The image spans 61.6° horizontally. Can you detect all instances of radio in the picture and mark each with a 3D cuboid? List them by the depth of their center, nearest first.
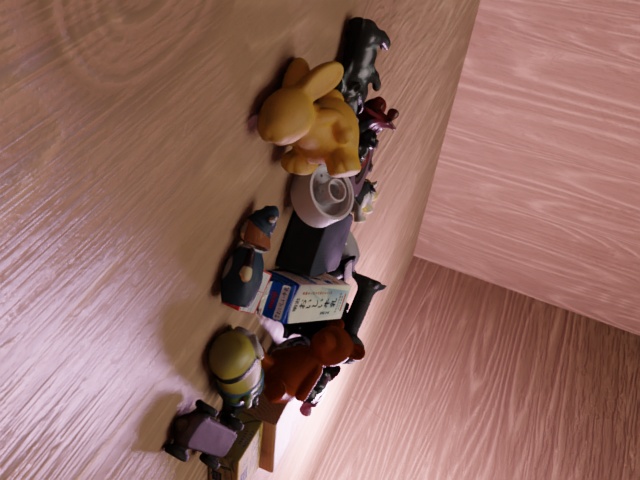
[{"bbox_3d":[-0.002,-0.003,1.075,0.229,0.073,0.131,-5,113,-76],"label":"radio"}]

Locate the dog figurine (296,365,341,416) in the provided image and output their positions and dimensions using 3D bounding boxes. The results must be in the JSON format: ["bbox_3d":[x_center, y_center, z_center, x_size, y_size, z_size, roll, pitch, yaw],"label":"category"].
[{"bbox_3d":[-0.017,0.308,1.248,0.191,0.108,0.219,-60,179,-44],"label":"dog figurine"}]

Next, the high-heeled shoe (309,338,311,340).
[{"bbox_3d":[0.022,0.136,1.281,0.145,0.086,0.249,-55,-167,30],"label":"high-heeled shoe"}]

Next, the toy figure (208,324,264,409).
[{"bbox_3d":[-0.133,0.216,0.869,0.089,0.082,0.180,-59,164,-44],"label":"toy figure"}]

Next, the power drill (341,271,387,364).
[{"bbox_3d":[0.068,0.175,1.201,0.207,0.086,0.232,-63,-176,-3],"label":"power drill"}]

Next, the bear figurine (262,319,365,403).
[{"bbox_3d":[-0.022,0.223,1.022,0.196,0.120,0.131,-34,148,-2],"label":"bear figurine"}]

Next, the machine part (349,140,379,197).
[{"bbox_3d":[0.070,-0.167,1.152,0.179,0.056,0.179,20,90,-74],"label":"machine part"}]

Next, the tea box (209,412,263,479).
[{"bbox_3d":[-0.166,0.427,1.053,0.098,0.068,0.169,-55,160,-48],"label":"tea box"}]

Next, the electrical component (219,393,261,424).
[{"bbox_3d":[-0.146,0.298,0.997,0.102,0.045,0.078,-48,155,-58],"label":"electrical component"}]

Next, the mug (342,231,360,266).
[{"bbox_3d":[0.052,0.003,1.273,0.107,0.081,0.109,70,34,-58],"label":"mug"}]

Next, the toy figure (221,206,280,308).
[{"bbox_3d":[-0.099,0.019,0.774,0.057,0.064,0.154,21,82,-38],"label":"toy figure"}]

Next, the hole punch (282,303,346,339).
[{"bbox_3d":[-0.019,0.148,1.161,0.092,0.116,0.142,-139,-110,-74],"label":"hole punch"}]

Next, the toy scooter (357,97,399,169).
[{"bbox_3d":[0.084,-0.193,0.997,0.184,0.075,0.135,-58,-156,-8],"label":"toy scooter"}]

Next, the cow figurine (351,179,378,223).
[{"bbox_3d":[0.096,-0.112,1.305,0.167,0.068,0.098,-51,143,-56],"label":"cow figurine"}]

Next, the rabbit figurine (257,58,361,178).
[{"bbox_3d":[-0.014,-0.166,0.741,0.173,0.122,0.162,-1,108,-55],"label":"rabbit figurine"}]

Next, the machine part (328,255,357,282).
[{"bbox_3d":[0.025,0.086,1.240,0.139,0.039,0.084,-29,150,-17],"label":"machine part"}]

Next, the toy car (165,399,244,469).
[{"bbox_3d":[-0.183,0.313,0.865,0.089,0.053,0.202,-60,159,-18],"label":"toy car"}]

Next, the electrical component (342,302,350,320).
[{"bbox_3d":[0.025,0.213,1.373,0.058,0.115,0.134,93,19,-58],"label":"electrical component"}]

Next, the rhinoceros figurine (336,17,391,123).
[{"bbox_3d":[0.063,-0.283,0.934,0.112,0.073,0.190,-32,139,-70],"label":"rhinoceros figurine"}]
